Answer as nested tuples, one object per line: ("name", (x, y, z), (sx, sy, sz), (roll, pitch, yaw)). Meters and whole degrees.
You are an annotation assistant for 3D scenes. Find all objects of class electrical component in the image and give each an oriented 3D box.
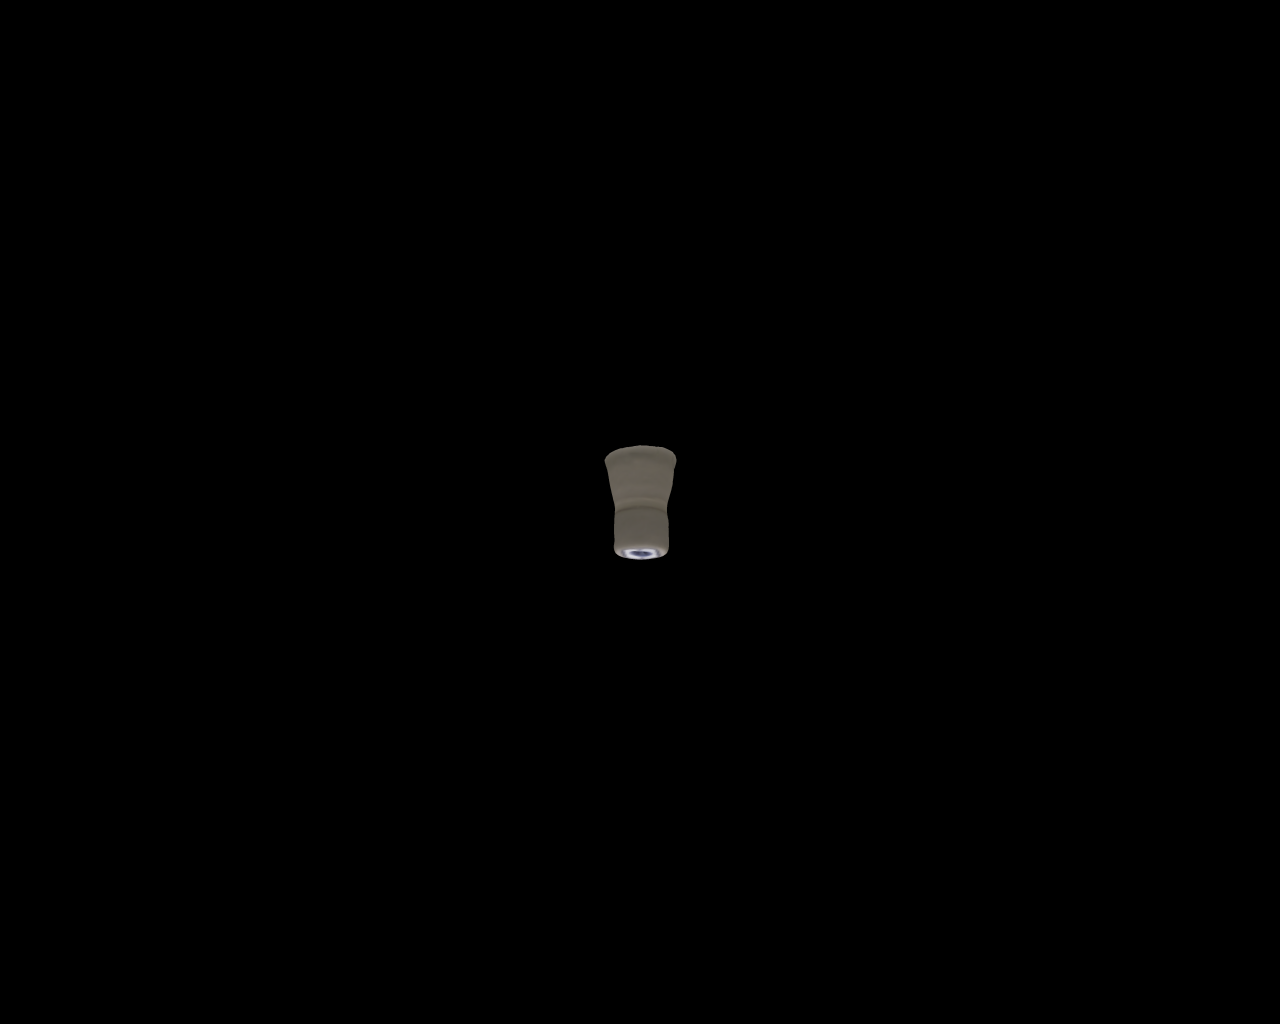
("electrical component", (0.001, -0.003, 0.650), (0.044, 0.065, 0.044), (0, -18, 0))
